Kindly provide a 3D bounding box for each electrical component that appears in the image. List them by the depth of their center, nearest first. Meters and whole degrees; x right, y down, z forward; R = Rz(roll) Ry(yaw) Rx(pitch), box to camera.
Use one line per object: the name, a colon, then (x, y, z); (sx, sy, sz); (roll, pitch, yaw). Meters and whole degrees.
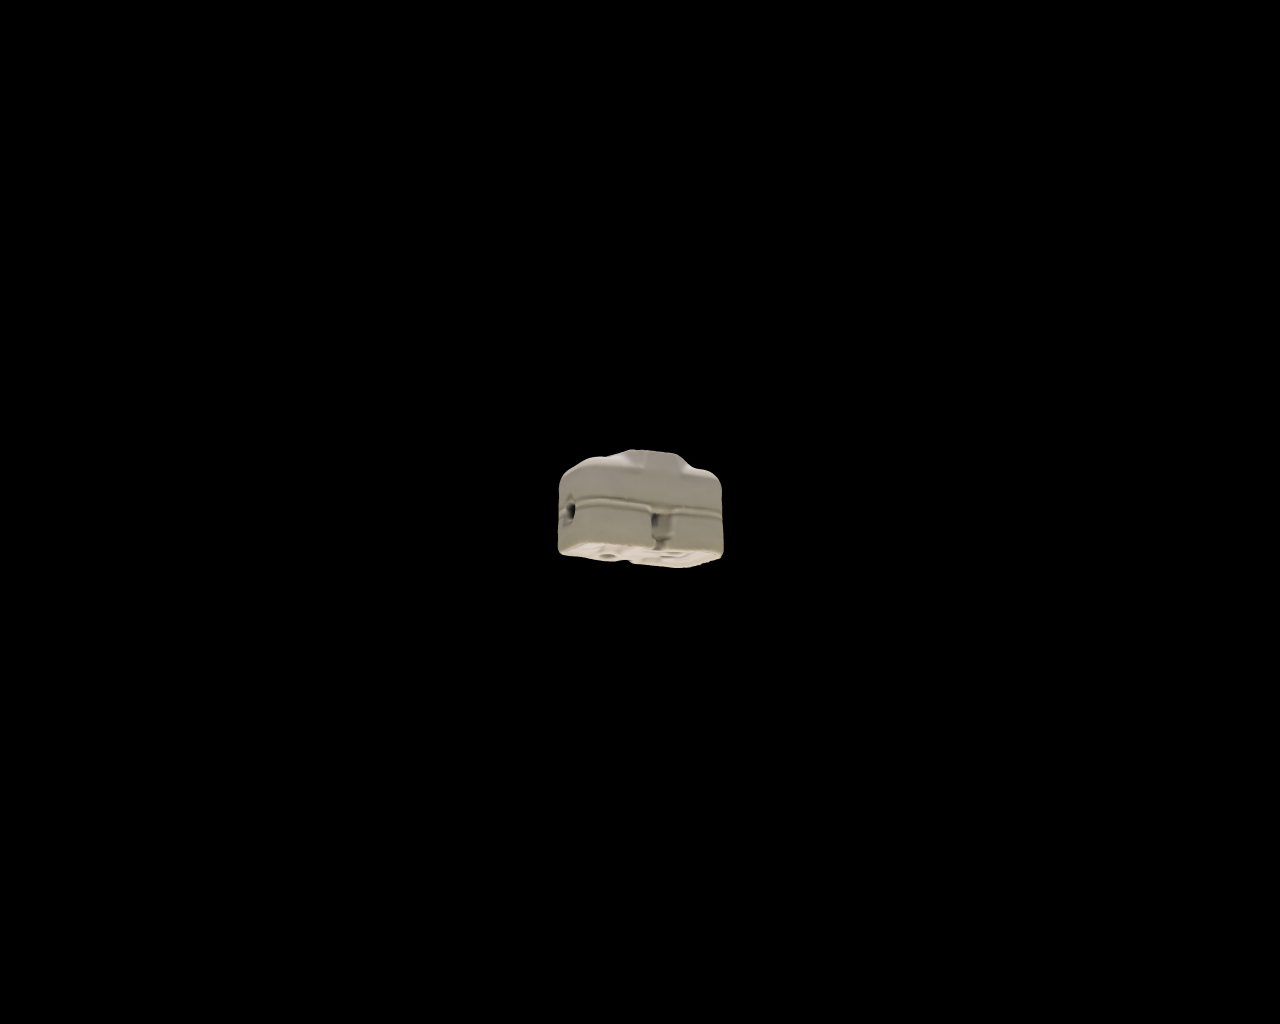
electrical component: (0.001, -0.003, 0.650); (0.095, 0.059, 0.053); (7, -15, -26)
